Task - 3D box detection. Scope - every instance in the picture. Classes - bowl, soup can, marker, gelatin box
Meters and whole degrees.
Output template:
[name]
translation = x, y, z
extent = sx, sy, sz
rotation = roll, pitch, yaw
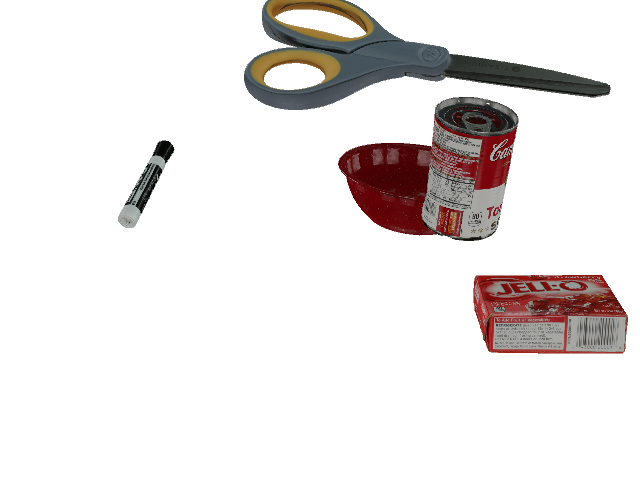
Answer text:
[bowl]
translation = 0.096, -0.048, 1.091
extent = 0.162, 0.055, 0.162
rotation = 4, 24, -2
[soup can]
translation = 0.122, -0.059, 0.888
extent = 0.068, 0.102, 0.068
rotation = 4, 31, -2
[marker]
translation = -0.175, -0.060, 1.084
extent = 0.020, 0.020, 0.121
rotation = 0, 44, 19
[gelatin box]
translation = 0.148, 0.046, 0.699
extent = 0.089, 0.030, 0.073
rotation = 0, 18, 2

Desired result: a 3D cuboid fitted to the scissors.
[scissors]
translation = 0.045, -0.088, 0.582
extent = 0.202, 0.096, 0.016
rotation = 25, -32, 23
